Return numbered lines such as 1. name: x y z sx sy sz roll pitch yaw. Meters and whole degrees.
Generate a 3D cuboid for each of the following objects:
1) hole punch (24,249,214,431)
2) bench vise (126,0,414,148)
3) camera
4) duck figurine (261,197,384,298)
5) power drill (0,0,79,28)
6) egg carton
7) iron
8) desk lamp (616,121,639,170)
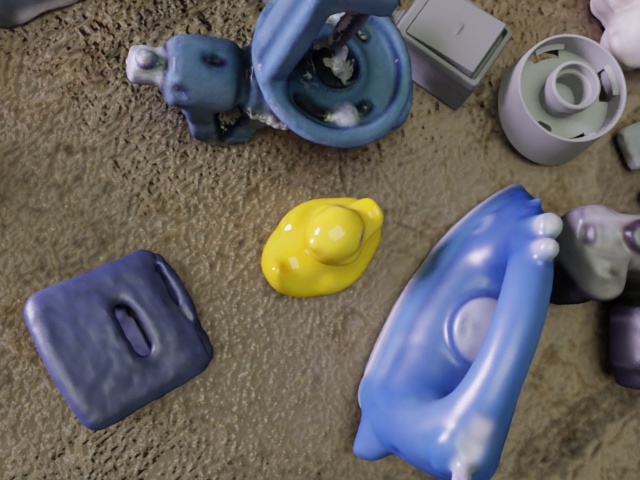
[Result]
1. hole punch: -0.140 0.066 0.414 0.101 0.091 0.108 -30 86 -8
2. bench vise: -0.022 -0.115 0.382 0.207 0.219 0.121 -19 84 -7
3. camera: 0.254 0.047 0.445 0.143 0.100 0.137 5 82 -4
4. duck figurine: 0.004 0.002 0.437 0.104 0.086 0.077 -30 86 -8
5. power drill: -0.239 -0.236 0.385 0.230 0.208 0.075 -28 85 -7
6. egg carton: 0.314 -0.200 0.497 0.150 0.069 0.107 -5 83 -5
7. iron: 0.121 0.059 0.412 0.118 0.141 0.258 24 81 -1
8. desk lamp: 0.378 -0.094 0.417 0.203 0.213 0.118 -22 85 -7
